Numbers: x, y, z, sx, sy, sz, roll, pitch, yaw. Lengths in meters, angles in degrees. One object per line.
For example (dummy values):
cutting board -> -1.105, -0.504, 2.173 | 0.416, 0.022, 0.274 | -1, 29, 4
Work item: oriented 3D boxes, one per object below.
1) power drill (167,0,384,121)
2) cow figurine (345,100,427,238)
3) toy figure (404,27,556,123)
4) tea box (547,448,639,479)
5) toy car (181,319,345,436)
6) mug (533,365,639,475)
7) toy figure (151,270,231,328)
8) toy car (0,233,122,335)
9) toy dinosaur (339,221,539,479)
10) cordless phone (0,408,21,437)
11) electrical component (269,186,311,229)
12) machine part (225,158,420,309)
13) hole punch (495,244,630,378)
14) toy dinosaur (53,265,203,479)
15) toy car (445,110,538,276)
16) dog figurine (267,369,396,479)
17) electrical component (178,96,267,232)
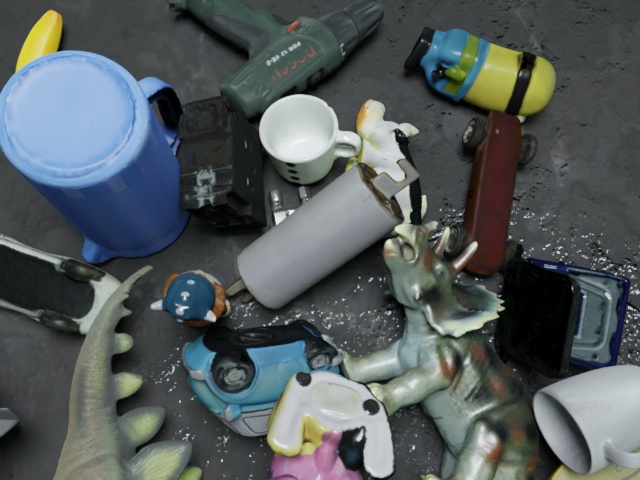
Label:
power drill -> -0.063, -0.271, 0.658 | 0.207, 0.086, 0.232 | 43, 78, -4
cow figurine -> 0.083, -0.081, 0.631 | 0.098, 0.068, 0.167 | 7, 79, -12
toy figure -> 0.200, -0.206, 0.665 | 0.180, 0.089, 0.082 | 25, 80, -4
tea box -> 0.316, 0.222, 0.568 | 0.169, 0.098, 0.068 | -42, 59, -16
toy car -> -0.059, 0.144, 0.552 | 0.162, 0.109, 0.102 | -3, 100, -19
mug -> 0.275, 0.162, 0.499 | 0.107, 0.109, 0.080 | -21, 98, -12
toy figure -> -0.124, 0.058, 0.527 | 0.064, 0.154, 0.058 | -13, 82, -9
toy car -> -0.309, 0.041, 0.559 | 0.202, 0.056, 0.073 | 19, 81, -1
toy dinosaur -> 0.155, 0.174, 0.562 | 0.192, 0.131, 0.404 | -29, 88, -12
cordless phone -> -0.364, 0.125, 0.476 | 0.089, 0.146, 0.184 | -40, 97, -34
electrical component -> -0.027, -0.016, 0.625 | 0.063, 0.021, 0.094 | -10, 79, -9
machine part -> -0.001, -0.002, 0.557 | 0.243, 0.079, 0.079 | -36, 83, 19
hole punch -> 0.261, 0.081, 0.585 | 0.092, 0.116, 0.142 | -1, 101, -19
toy dinosaur -> -0.206, 0.264, 0.499 | 0.199, 0.105, 0.471 | -5, 87, -16
toy car -> 0.205, -0.056, 0.650 | 0.089, 0.053, 0.202 | 12, 80, -10
dog figurine -> -0.016, 0.249, 0.494 | 0.108, 0.219, 0.192 | 13, 42, -7
electrical component -> -0.097, -0.072, 0.572 | 0.058, 0.134, 0.115 | -5, 79, 13
